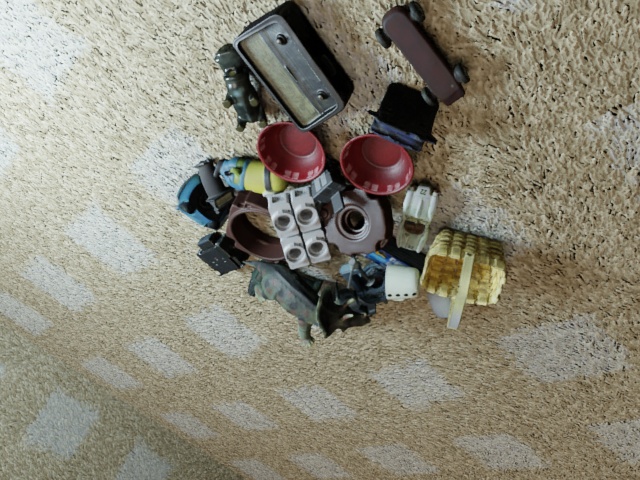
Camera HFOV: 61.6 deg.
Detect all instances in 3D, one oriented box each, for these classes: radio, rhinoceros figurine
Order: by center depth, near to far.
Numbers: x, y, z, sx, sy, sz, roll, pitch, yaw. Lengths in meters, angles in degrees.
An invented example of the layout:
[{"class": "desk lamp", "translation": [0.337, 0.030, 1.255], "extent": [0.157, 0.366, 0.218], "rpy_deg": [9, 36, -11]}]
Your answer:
[{"class": "radio", "translation": [-0.045, -0.333, 1.047], "extent": [0.131, 0.073, 0.229], "rpy_deg": [-18, 125, 38]}, {"class": "rhinoceros figurine", "translation": [-0.159, -0.311, 1.106], "extent": [0.073, 0.112, 0.190], "rpy_deg": [-7, 146, 9]}]

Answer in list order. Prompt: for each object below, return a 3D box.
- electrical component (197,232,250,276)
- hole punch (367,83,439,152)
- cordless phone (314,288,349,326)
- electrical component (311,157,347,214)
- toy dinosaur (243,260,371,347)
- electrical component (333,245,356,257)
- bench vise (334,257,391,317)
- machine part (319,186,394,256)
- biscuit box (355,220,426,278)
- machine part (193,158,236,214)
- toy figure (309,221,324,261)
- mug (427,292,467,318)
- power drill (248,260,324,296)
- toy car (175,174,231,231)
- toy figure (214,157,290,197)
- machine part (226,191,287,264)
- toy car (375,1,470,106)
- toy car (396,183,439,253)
[{"class": "electrical component", "translation": [-0.293, 0.037, 1.577], "extent": [0.115, 0.058, 0.134], "rpy_deg": [-24, 122, 38]}, {"class": "hole punch", "translation": [0.158, -0.225, 1.046], "extent": [0.142, 0.116, 0.092], "rpy_deg": [25, 148, -2]}, {"class": "cordless phone", "translation": [0.031, 0.227, 1.582], "extent": [0.089, 0.146, 0.184], "rpy_deg": [64, 156, 21]}, {"class": "electrical component", "translation": [0.019, -0.117, 1.211], "extent": [0.047, 0.119, 0.075], "rpy_deg": [16, 142, -37]}, {"class": "toy dinosaur", "translation": [-0.069, 0.135, 1.383], "extent": [0.405, 0.131, 0.192], "rpy_deg": [35, 144, 18]}, {"class": "electrical component", "translation": [0.066, 0.010, 1.407], "extent": [0.094, 0.021, 0.063], "rpy_deg": [34, 139, -13]}, {"class": "bench vise", "translation": [0.111, 0.116, 1.411], "extent": [0.224, 0.129, 0.240], "rpy_deg": [-12, 147, 24]}, {"class": "machine part", "translation": [0.086, -0.046, 1.257], "extent": [0.180, 0.056, 0.179], "rpy_deg": [8, 108, 26]}, {"class": "biscuit box", "translation": [0.169, 0.029, 1.350], "extent": [0.203, 0.063, 0.059], "rpy_deg": [30, 140, -7]}, {"class": "machine part", "translation": [-0.266, -0.142, 1.365], "extent": [0.039, 0.084, 0.138], "rpy_deg": [15, 137, 50]}, {"class": "toy figure", "translation": [-0.001, -0.004, 1.396], "extent": [0.064, 0.058, 0.154], "rpy_deg": [11, 138, -3]}, {"class": "mug", "translation": [0.325, 0.136, 1.382], "extent": [0.110, 0.081, 0.107], "rpy_deg": [-10, 121, 40]}, {"class": "power drill", "translation": [-0.101, 0.130, 1.581], "extent": [0.207, 0.086, 0.231], "rpy_deg": [29, 137, 5]}, {"class": "toy car", "translation": [-0.316, -0.099, 1.418], "extent": [0.103, 0.109, 0.161], "rpy_deg": [12, 156, 48]}, {"class": "toy figure", "translation": [-0.161, -0.156, 1.289], "extent": [0.180, 0.082, 0.089], "rpy_deg": [19, 135, 10]}, {"class": "machine part", "translation": [-0.137, -0.036, 1.403], "extent": [0.201, 0.087, 0.200], "rpy_deg": [25, 140, 1]}, {"class": "toy car", "translation": [0.186, -0.329, 0.961], "extent": [0.089, 0.053, 0.202], "rpy_deg": [-34, 112, 33]}, {"class": "toy car", "translation": [0.224, -0.050, 1.243], "extent": [0.074, 0.056, 0.201], "rpy_deg": [15, 139, 10]}]
